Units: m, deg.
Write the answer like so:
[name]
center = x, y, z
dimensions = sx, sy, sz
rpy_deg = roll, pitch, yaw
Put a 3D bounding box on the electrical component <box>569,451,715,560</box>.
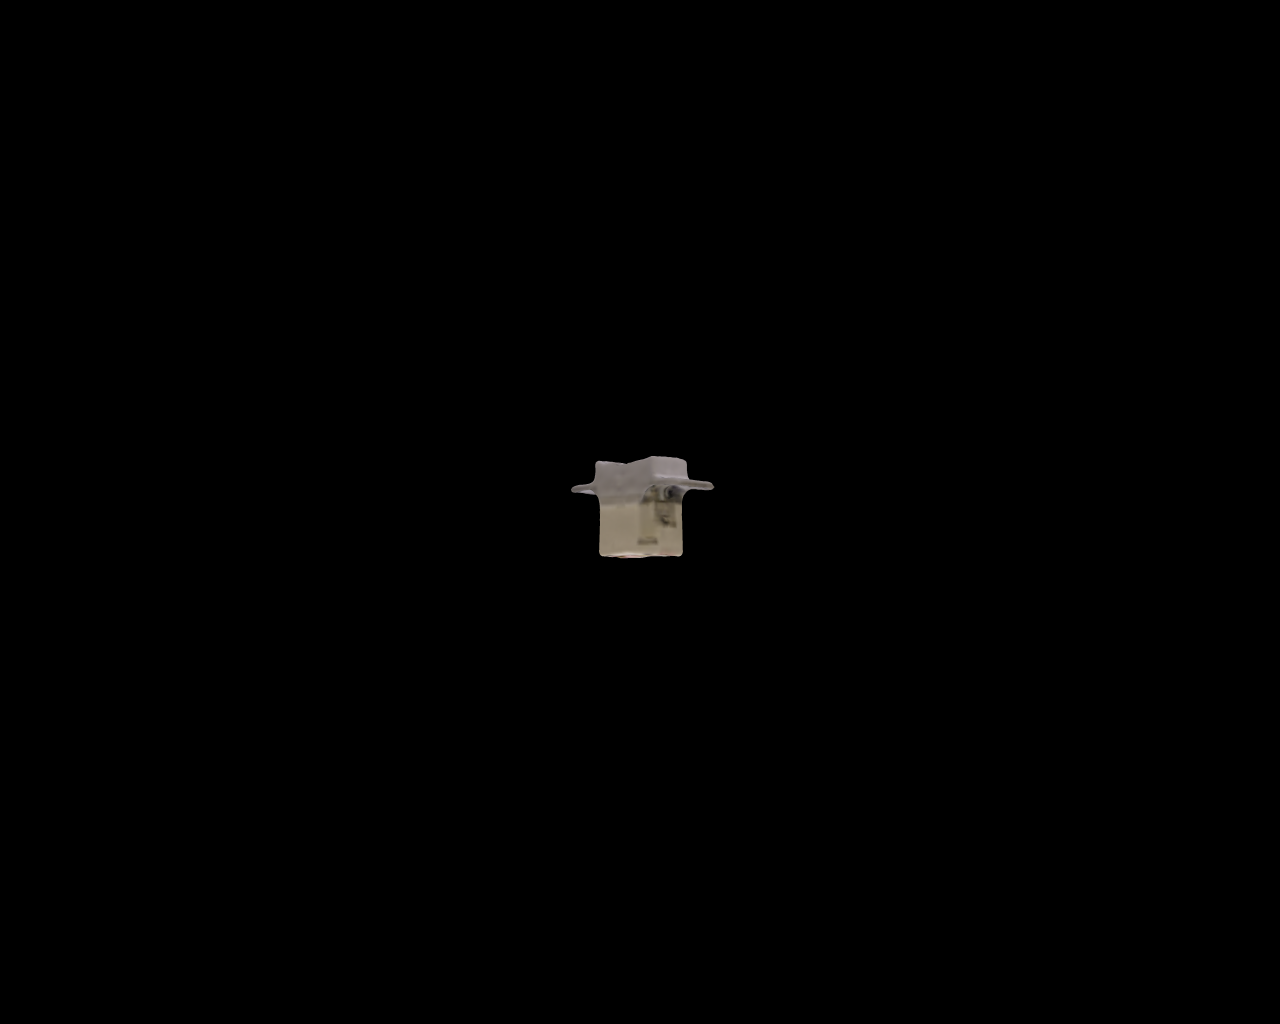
[electrical component]
center = 0.001, -0.003, 0.650
dimensions = 0.081, 0.063, 0.042
rpy_deg = -3, -5, 37
